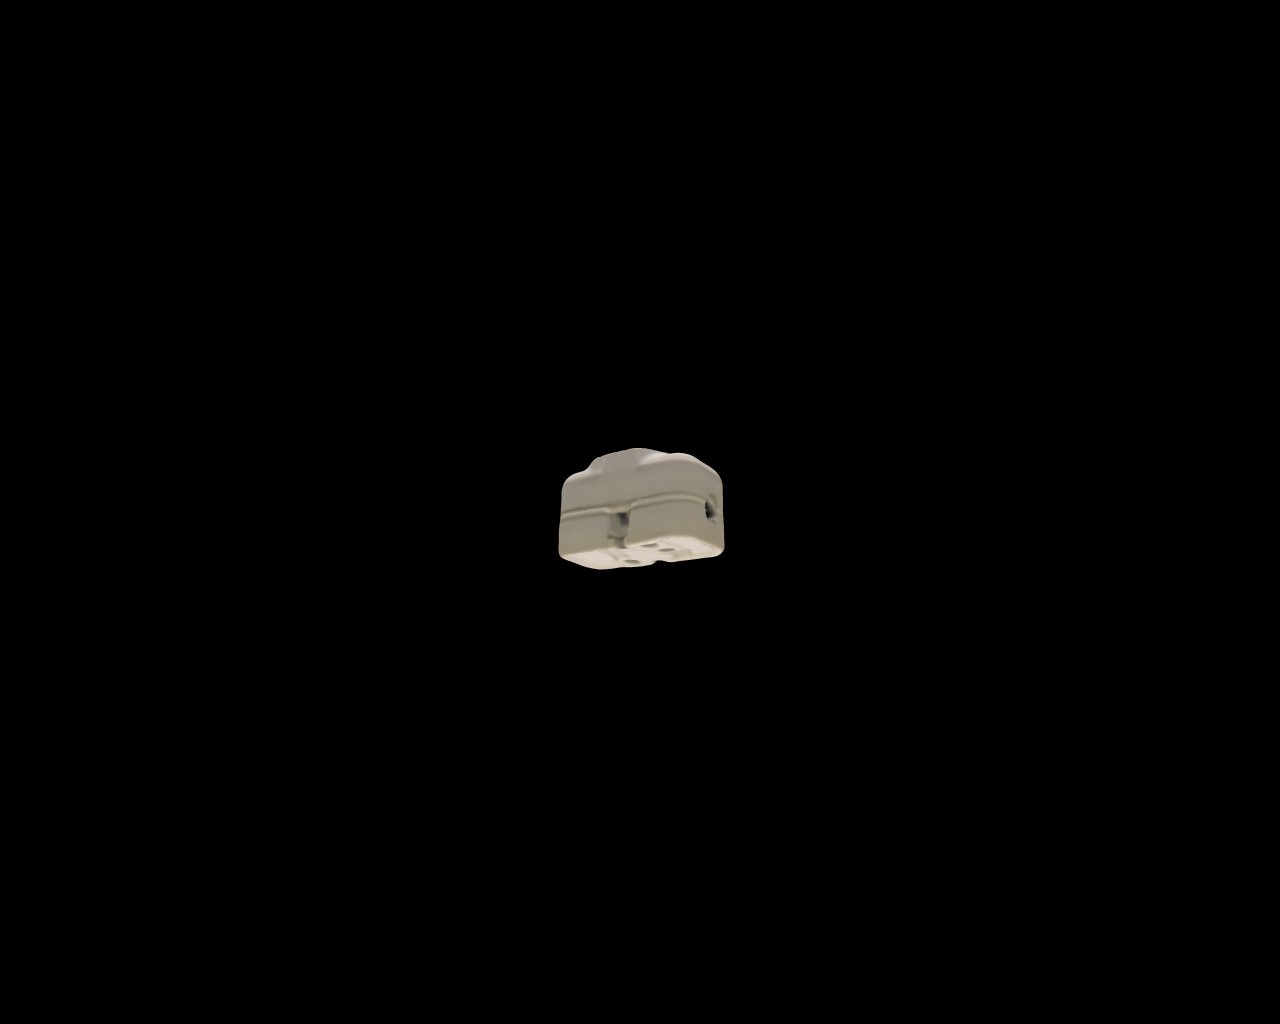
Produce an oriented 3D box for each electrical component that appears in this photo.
[{"bbox_3d":[0.001,-0.003,0.650,0.095,0.059,0.053,-9,-19,29],"label":"electrical component"}]
